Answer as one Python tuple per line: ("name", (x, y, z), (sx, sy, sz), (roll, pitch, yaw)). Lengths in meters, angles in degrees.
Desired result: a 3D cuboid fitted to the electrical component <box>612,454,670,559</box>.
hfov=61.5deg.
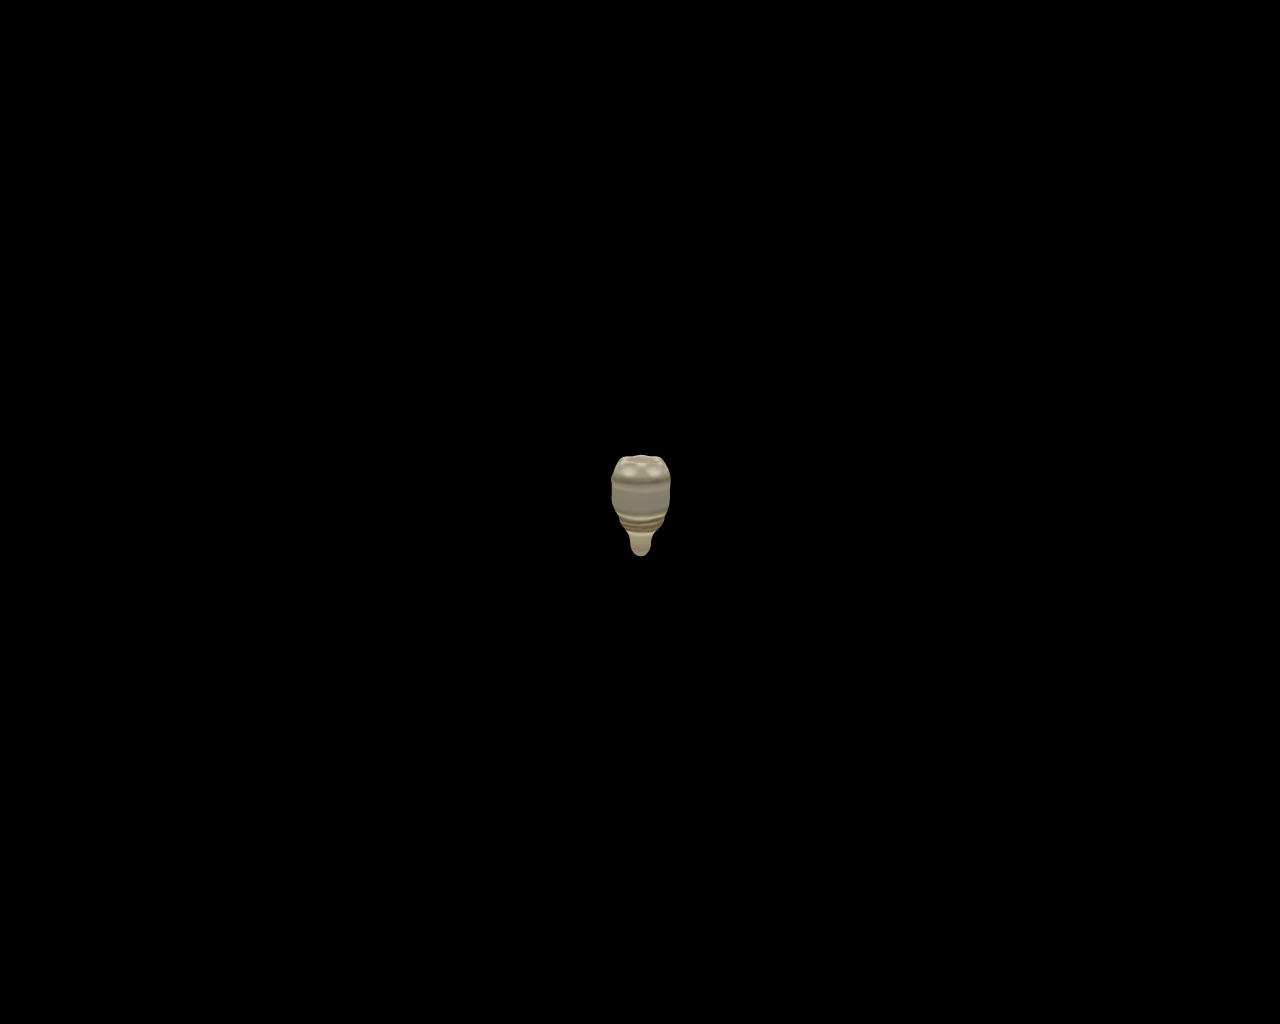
("electrical component", (0.001, -0.003, 0.650), (0.035, 0.061, 0.035), (0, 14, 0))
